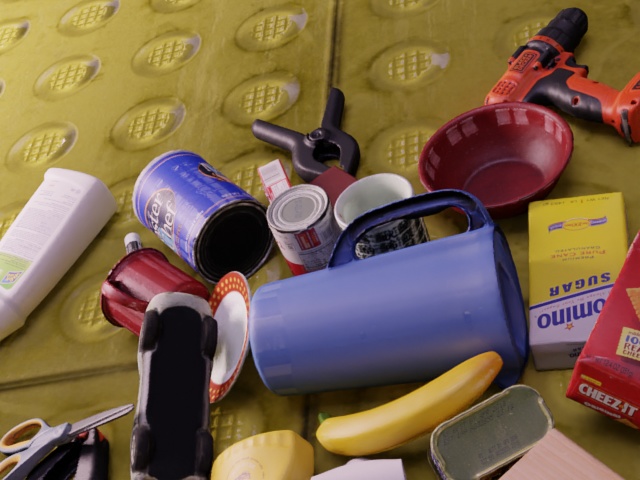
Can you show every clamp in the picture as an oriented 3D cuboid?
[{"bbox_3d":[-0.248,0.261,0.978,0.165,0.036,0.209,2,46,38],"label":"clamp"},{"bbox_3d":[-0.012,-0.111,1.252,0.120,0.039,0.171,-22,42,4],"label":"clamp"}]

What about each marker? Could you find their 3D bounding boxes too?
[{"bbox_3d":[-0.205,0.036,1.206,0.020,0.020,0.121,-23,42,1],"label":"marker"}]

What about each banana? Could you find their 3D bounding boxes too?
[{"bbox_3d":[0.065,0.146,0.910,0.198,0.037,0.069,-23,36,32],"label":"banana"}]

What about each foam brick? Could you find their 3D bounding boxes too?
[{"bbox_3d":[0.026,-0.034,1.148,0.051,0.053,0.078,-39,45,-16],"label":"foam brick"}]

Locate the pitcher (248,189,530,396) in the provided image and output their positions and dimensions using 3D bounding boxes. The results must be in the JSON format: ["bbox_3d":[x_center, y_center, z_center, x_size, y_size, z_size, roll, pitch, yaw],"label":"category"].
[{"bbox_3d":[0.061,0.062,0.973,0.243,0.145,0.149,-12,44,17],"label":"pitcher"}]

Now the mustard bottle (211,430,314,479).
[{"bbox_3d":[-0.052,0.256,0.881,0.096,0.058,0.191,-25,41,24],"label":"mustard bottle"}]

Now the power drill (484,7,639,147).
[{"bbox_3d":[0.299,-0.182,1.173,0.188,0.057,0.184,20,61,41],"label":"power drill"}]

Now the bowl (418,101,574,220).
[{"bbox_3d":[0.186,-0.072,1.111,0.162,0.055,0.162,-13,43,12],"label":"bowl"}]

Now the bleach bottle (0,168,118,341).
[{"bbox_3d":[-0.346,0.028,1.247,0.103,0.068,0.250,12,55,34],"label":"bleach bottle"}]

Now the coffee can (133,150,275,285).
[{"bbox_3d":[-0.129,-0.026,1.172,0.102,0.103,0.140,-38,44,-15],"label":"coffee can"}]

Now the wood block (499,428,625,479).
[{"bbox_3d":[0.218,0.240,0.755,0.090,0.090,0.206,-39,45,-16],"label":"wood block"}]

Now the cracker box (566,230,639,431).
[{"bbox_3d":[0.319,0.066,0.868,0.164,0.072,0.213,24,59,18],"label":"cracker box"}]

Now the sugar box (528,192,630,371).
[{"bbox_3d":[0.241,0.035,0.985,0.093,0.048,0.176,-7,44,17],"label":"sugar box"}]

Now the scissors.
[{"bbox_3d":[-0.256,0.200,1.011,0.202,0.016,0.096,-14,37,45],"label":"scissors"}]

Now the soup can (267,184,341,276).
[{"bbox_3d":[-0.007,0.001,1.089,0.068,0.102,0.068,-13,44,12],"label":"soup can"}]

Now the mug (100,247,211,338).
[{"bbox_3d":[-0.173,0.063,1.099,0.082,0.117,0.093,28,93,36],"label":"mug"}]

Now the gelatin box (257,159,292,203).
[{"bbox_3d":[-0.035,-0.033,1.158,0.030,0.073,0.089,-24,43,1],"label":"gelatin box"}]

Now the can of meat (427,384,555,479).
[{"bbox_3d":[0.138,0.161,0.862,0.102,0.084,0.057,-29,71,-3],"label":"can of meat"}]
